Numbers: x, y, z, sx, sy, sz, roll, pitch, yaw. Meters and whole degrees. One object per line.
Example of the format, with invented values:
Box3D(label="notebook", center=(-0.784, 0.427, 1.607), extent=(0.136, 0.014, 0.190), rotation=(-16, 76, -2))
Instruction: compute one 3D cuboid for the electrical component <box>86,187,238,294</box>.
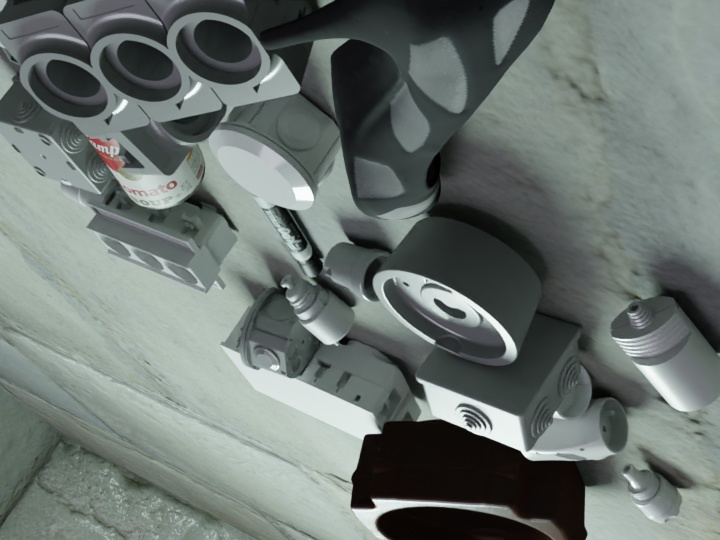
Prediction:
Box3D(label="electrical component", center=(-0.176, -0.033, 0.971), extent=(0.121, 0.063, 0.078), rotation=(20, 156, 29))

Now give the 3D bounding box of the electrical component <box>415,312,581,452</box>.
Box3D(label="electrical component", center=(0.102, 0.074, 0.771), extent=(0.100, 0.099, 0.048), rotation=(18, 143, 33))

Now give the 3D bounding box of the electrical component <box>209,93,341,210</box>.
Box3D(label="electrical component", center=(-0.055, -0.080, 0.708), extent=(0.080, 0.051, 0.080), rotation=(28, 159, 12))

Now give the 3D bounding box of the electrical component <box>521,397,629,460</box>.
Box3D(label="electrical component", center=(0.178, 0.130, 0.856), extent=(0.077, 0.043, 0.079), rotation=(-14, 155, 42))

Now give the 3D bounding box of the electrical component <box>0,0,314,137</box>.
Box3D(label="electrical component", center=(-0.111, -0.130, 0.588), extent=(0.150, 0.061, 0.089), rotation=(-7, 142, 26))

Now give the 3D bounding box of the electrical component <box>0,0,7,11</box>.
Box3D(label="electrical component", center=(-0.218, -0.208, 0.645), extent=(0.109, 0.056, 0.108), rotation=(22, 157, 25))

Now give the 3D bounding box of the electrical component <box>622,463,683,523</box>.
Box3D(label="electrical component", center=(0.244, 0.185, 0.910), extent=(0.061, 0.035, 0.035), rotation=(43, 157, -23))

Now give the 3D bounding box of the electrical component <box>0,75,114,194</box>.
Box3D(label="electrical component", center=(-0.259, -0.115, 0.925), extent=(0.100, 0.048, 0.099), rotation=(17, 156, 33))

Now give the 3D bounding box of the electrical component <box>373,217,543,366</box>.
Box3D(label="electrical component", center=(0.070, 0.009, 0.720), extent=(0.108, 0.060, 0.108), rotation=(28, 159, 12))

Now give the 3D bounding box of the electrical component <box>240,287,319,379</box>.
Box3D(label="electrical component", center=(-0.075, 0.060, 1.019), extent=(0.051, 0.080, 0.080), rotation=(18, 156, 21))

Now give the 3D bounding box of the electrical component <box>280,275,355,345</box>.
Box3D(label="electrical component", center=(-0.040, 0.033, 0.958), extent=(0.078, 0.040, 0.040), rotation=(42, 157, -26))

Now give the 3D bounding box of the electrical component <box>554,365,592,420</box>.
Box3D(label="electrical component", center=(0.135, 0.091, 0.837), extent=(0.043, 0.043, 0.081), rotation=(43, 157, -26))

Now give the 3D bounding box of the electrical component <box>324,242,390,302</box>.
Box3D(label="electrical component", center=(0.000, 0.000, 0.832), extent=(0.046, 0.040, 0.040), rotation=(20, 157, 44))

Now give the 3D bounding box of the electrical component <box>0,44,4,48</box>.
Box3D(label="electrical component", center=(-0.222, -0.164, 0.774), extent=(0.065, 0.044, 0.044), rotation=(31, 160, -11))

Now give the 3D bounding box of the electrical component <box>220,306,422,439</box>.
Box3D(label="electrical component", center=(-0.036, 0.108, 1.096), extent=(0.186, 0.060, 0.105), rotation=(21, 157, 28))

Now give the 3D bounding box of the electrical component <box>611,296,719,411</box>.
Box3D(label="electrical component", center=(0.188, 0.047, 0.662), extent=(0.081, 0.043, 0.043), rotation=(45, 156, -30))

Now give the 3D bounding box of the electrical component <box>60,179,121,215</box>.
Box3D(label="electrical component", center=(-0.251, -0.074, 1.018), extent=(0.065, 0.044, 0.044), rotation=(27, 159, 26))

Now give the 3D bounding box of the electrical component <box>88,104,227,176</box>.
Box3D(label="electrical component", center=(-0.123, -0.108, 0.688), extent=(0.056, 0.089, 0.050), rotation=(7, 148, 49))
